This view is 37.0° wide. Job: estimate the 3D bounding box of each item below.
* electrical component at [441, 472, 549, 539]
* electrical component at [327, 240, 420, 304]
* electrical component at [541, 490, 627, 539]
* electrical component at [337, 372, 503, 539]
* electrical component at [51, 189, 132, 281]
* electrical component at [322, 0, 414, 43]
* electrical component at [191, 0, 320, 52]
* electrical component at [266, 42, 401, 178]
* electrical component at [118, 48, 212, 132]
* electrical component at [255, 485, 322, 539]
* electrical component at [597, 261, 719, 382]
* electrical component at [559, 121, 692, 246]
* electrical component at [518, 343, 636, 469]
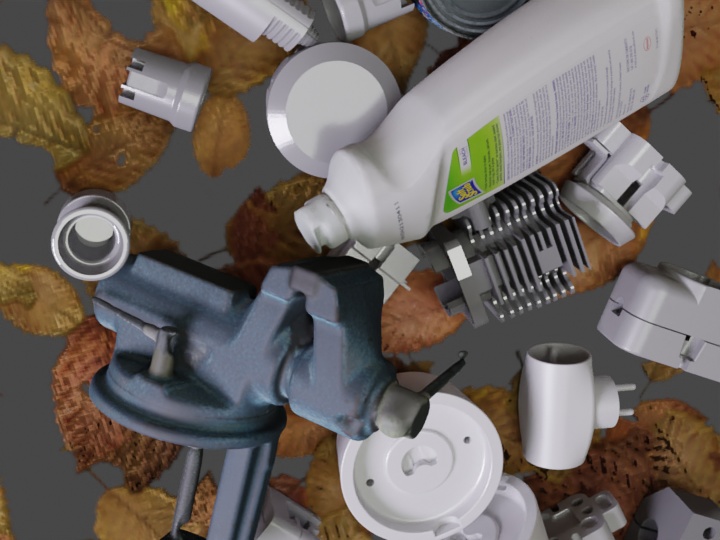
[{"bbox_3d":[0.079,0.196,0.731,0.108,0.108,0.060,-27,115,-2],"label":"electrical component"},{"bbox_3d":[0.000,0.000,0.688,0.066,0.048,0.055,38,89,-18],"label":"electrical component"},{"bbox_3d":[0.158,0.203,0.772,0.078,0.058,0.057,-28,107,-1],"label":"electrical component"},{"bbox_3d":[0.035,0.120,0.722,0.108,0.060,0.108,-3,107,-10],"label":"electrical component"},{"bbox_3d":[-0.160,-0.022,0.645,0.045,0.055,0.045,-3,107,-10],"label":"electrical component"},{"bbox_3d":[0.004,-0.162,0.643,0.046,0.040,0.040,-24,109,-9],"label":"electrical component"},{"bbox_3d":[-0.059,-0.157,0.629,0.081,0.043,0.043,32,98,-18],"label":"electrical component"},{"bbox_3d":[-0.018,-0.099,0.651,0.080,0.051,0.080,-3,107,-10],"label":"electrical component"},{"bbox_3d":[-0.115,-0.108,0.637,0.046,0.040,0.040,18,102,-9],"label":"electrical component"},{"bbox_3d":[-0.073,0.198,0.730,0.056,0.050,0.089,37,97,-19],"label":"electrical component"},{"bbox_3d":[0.220,0.032,0.734,0.095,0.053,0.059,18,102,-15],"label":"electrical component"},{"bbox_3d":[0.167,-0.053,0.697,0.078,0.058,0.057,39,93,-19],"label":"electrical component"},{"bbox_3d":[0.153,0.092,0.745,0.079,0.043,0.077,-3,107,-10],"label":"electrical component"}]
